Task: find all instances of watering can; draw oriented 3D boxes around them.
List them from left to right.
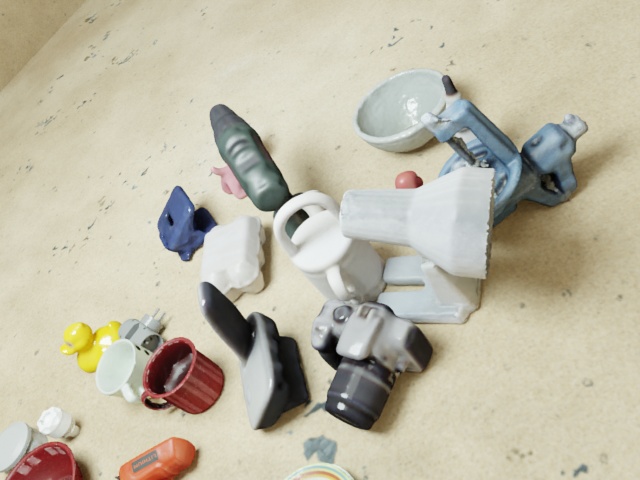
[{"bbox_3d":[0.005,0.004,0.777,0.101,0.195,0.172,-44,43,-5],"label":"watering can"}]

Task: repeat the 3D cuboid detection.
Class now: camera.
[{"bbox_3d":[0.043,0.148,0.698,0.142,0.101,0.137,8,60,39],"label":"camera"}]

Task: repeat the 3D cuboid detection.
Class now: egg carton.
[{"bbox_3d":[-0.141,0.030,0.949,0.107,0.070,0.150,-22,45,18],"label":"egg carton"}]

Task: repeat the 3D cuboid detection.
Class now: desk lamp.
[{"bbox_3d":[0.126,0.011,0.673,0.202,0.214,0.118,-6,52,31],"label":"desk lamp"}]

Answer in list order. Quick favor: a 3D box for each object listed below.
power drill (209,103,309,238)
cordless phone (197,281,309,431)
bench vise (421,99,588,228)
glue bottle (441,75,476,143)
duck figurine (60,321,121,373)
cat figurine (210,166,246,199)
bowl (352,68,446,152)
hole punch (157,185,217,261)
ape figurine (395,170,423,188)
[{"bbox_3d":[-0.088,-0.098,0.917,0.075,0.209,0.229,-37,42,3],"label":"power drill"},{"bbox_3d":[-0.103,0.146,0.737,0.094,0.186,0.147,-32,43,7],"label":"cordless phone"},{"bbox_3d":[0.216,-0.112,0.711,0.207,0.220,0.121,-42,43,-4],"label":"bench vise"},{"bbox_3d":[0.202,-0.160,0.796,0.037,0.174,0.078,-24,44,16],"label":"glue bottle"},{"bbox_3d":[-0.398,0.172,0.993,0.104,0.086,0.077,-39,42,0],"label":"duck figurine"},{"bbox_3d":[-0.160,-0.163,1.090,0.067,0.118,0.128,17,66,42],"label":"cat figurine"},{"bbox_3d":[0.142,-0.201,0.945,0.167,0.075,0.167,-19,46,21],"label":"bowl"},{"bbox_3d":[-0.260,-0.032,1.067,0.101,0.091,0.108,-41,42,-2],"label":"hole punch"},{"bbox_3d":[0.137,-0.063,0.819,0.077,0.092,0.076,17,66,42],"label":"ape figurine"}]
